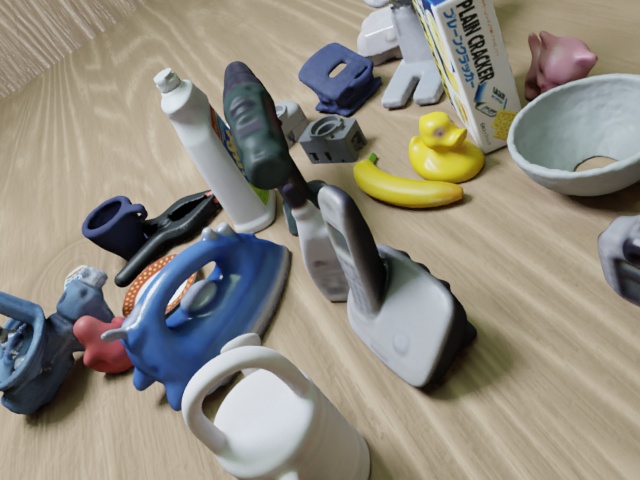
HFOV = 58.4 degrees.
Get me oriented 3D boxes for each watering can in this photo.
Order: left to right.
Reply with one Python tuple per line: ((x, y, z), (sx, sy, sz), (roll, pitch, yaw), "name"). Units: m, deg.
((-0.044, 0.153, 0.484), (0.101, 0.195, 0.172), (-47, 40, -16), "watering can")

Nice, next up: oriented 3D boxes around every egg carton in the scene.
((0.139, -0.374, 1.027), (0.150, 0.070, 0.107), (-11, 43, 26), "egg carton")

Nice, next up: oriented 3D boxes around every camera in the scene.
((0.326, -0.003, 0.468), (0.137, 0.101, 0.142), (-42, 39, -11), "camera")

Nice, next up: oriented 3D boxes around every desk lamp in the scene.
((0.139, -0.351, 0.884), (0.117, 0.214, 0.203), (0, 48, 35), "desk lamp")

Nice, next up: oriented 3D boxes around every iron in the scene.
((-0.140, 0.064, 0.692), (0.118, 0.142, 0.259), (9, 54, 41), "iron")

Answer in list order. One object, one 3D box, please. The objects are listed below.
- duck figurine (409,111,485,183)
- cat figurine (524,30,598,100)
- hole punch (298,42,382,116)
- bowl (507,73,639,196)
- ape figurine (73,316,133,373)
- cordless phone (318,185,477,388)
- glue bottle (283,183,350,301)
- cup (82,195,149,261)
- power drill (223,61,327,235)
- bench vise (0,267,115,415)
((0.153, -0.126, 0.736), (0.104, 0.086, 0.077), (21, 63, 46), "duck figurine")
((0.292, -0.216, 0.709), (0.067, 0.118, 0.127), (-26, 38, 10), "cat figurine")
((0.035, -0.279, 0.981), (0.109, 0.091, 0.100), (-48, 40, -18), "hole punch")
((0.294, -0.101, 0.618), (0.167, 0.075, 0.167), (-19, 40, 17), "bowl")
((-0.288, 0.132, 0.763), (0.078, 0.092, 0.075), (-46, 39, -16), "ape figurine")
((0.060, 0.039, 0.541), (0.094, 0.186, 0.147), (-42, 39, -11), "cordless phone")
((0.006, 0.002, 0.629), (0.078, 0.174, 0.037), (-8, 44, 29), "glue bottle")
((-0.313, -0.015, 0.938), (0.117, 0.095, 0.091), (-15, 41, 22), "cup")
((-0.061, -0.116, 0.776), (0.075, 0.209, 0.229), (-28, 38, 7), "power drill")
((-0.396, 0.102, 0.767), (0.121, 0.220, 0.208), (2, 50, 37), "bench vise")
